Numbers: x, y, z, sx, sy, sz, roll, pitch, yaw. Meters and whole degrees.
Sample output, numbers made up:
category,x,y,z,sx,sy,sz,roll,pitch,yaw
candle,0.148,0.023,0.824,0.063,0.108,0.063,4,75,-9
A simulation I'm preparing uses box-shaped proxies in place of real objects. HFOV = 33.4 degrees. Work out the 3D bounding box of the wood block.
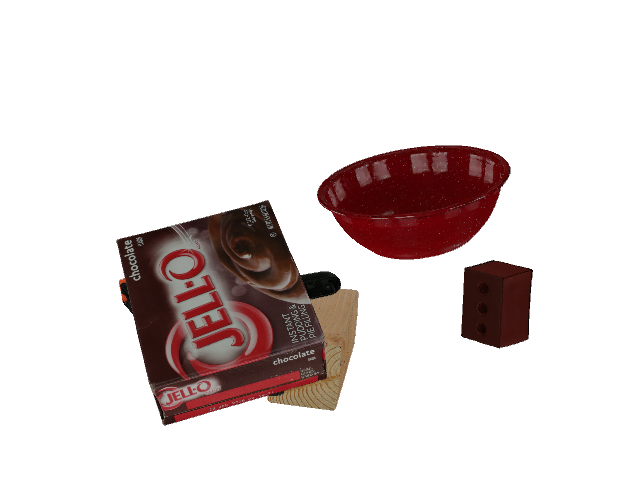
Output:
category,x,y,z,sx,sy,sz,roll,pitch,yaw
wood block,-0.006,0.138,1.427,0.091,0.090,0.206,6,18,6

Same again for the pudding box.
category,x,y,z,sx,sy,sz,roll,pitch,yaw
pudding box,-0.055,0.036,0.571,0.090,0.039,0.113,-15,43,-10

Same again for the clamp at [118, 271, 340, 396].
category,x,y,z,sx,sy,sz,roll,pitch,yaw
clamp,-0.099,0.074,1.013,0.210,0.036,0.164,7,37,12

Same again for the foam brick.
category,x,y,z,sx,sy,sz,roll,pitch,yaw
foam brick,0.182,0.065,1.106,0.051,0.078,0.053,-13,20,-42

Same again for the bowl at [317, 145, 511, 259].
category,x,y,z,sx,sy,sz,roll,pitch,yaw
bowl,0.081,-0.028,0.896,0.162,0.055,0.162,-10,22,4
